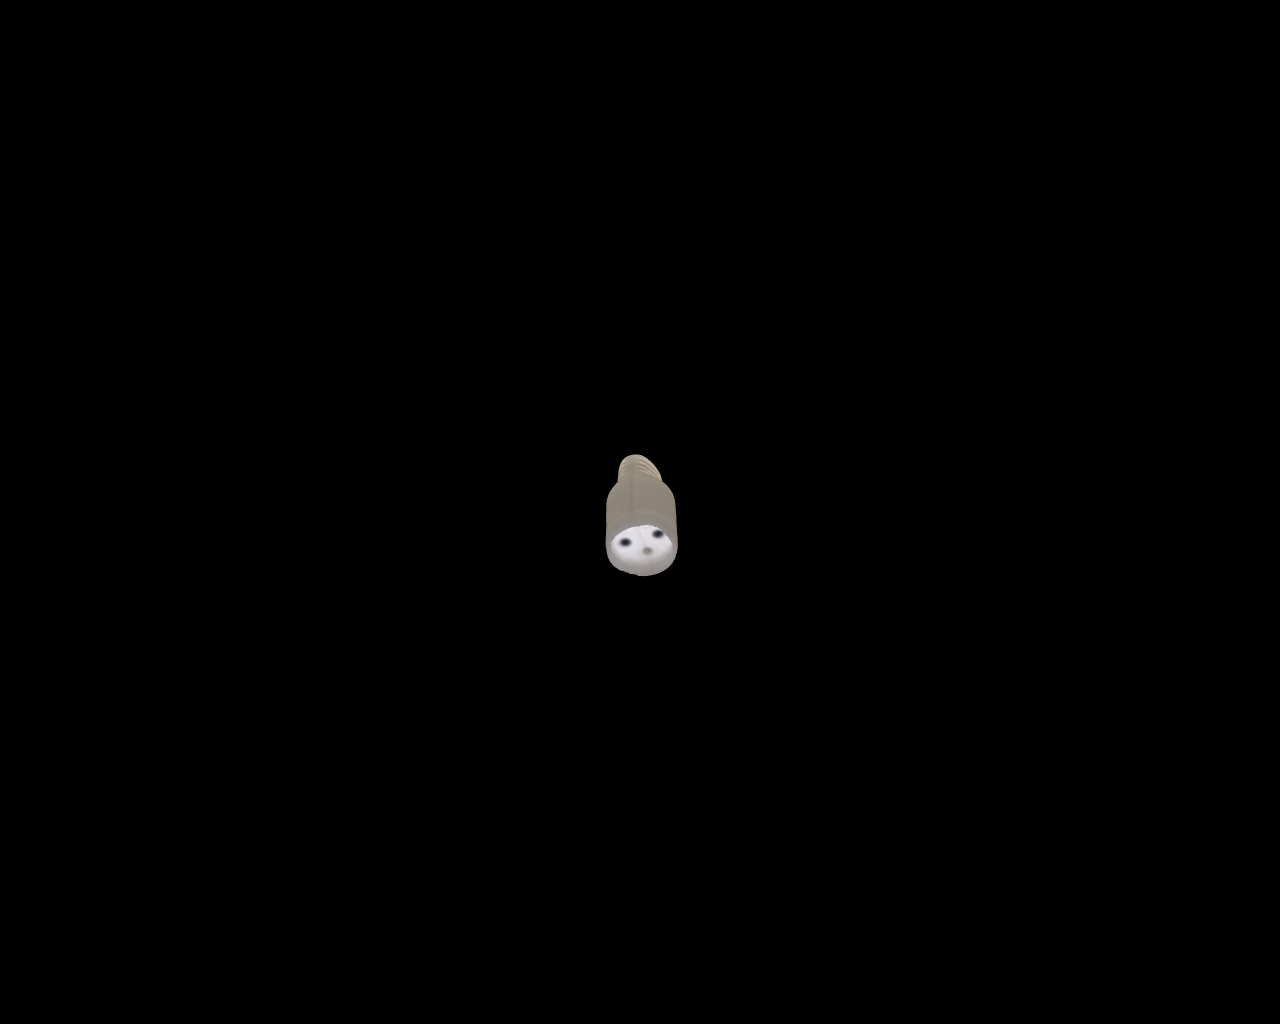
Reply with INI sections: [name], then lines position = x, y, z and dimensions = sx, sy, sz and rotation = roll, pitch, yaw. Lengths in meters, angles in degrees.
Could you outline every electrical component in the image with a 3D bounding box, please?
[electrical component]
position = 0.001, -0.003, 0.650
dimensions = 0.043, 0.043, 0.081
rotation = 0, 41, 0
